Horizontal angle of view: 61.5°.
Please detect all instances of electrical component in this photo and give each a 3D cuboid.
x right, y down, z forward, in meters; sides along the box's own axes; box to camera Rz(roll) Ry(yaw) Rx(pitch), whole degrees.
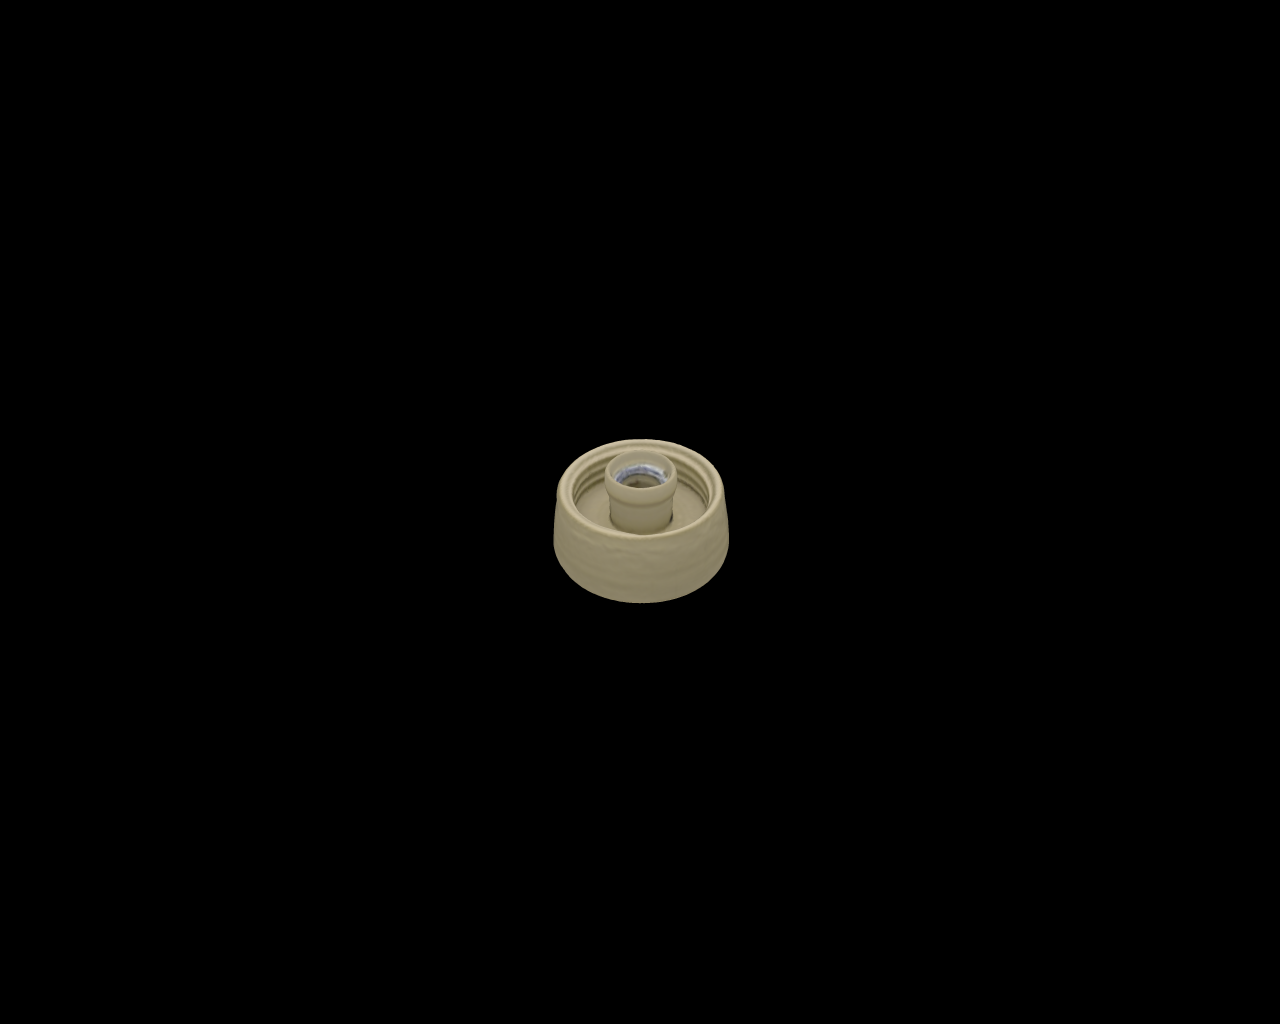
[{"bbox_3d":[0.001,-0.003,0.650,0.108,0.060,0.108,0,39,0],"label":"electrical component"}]
